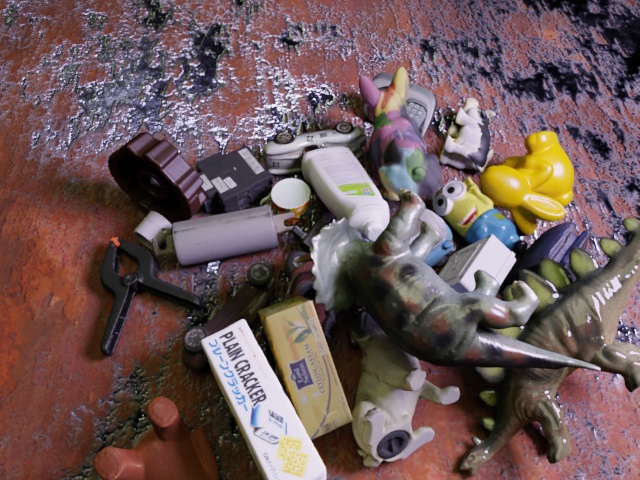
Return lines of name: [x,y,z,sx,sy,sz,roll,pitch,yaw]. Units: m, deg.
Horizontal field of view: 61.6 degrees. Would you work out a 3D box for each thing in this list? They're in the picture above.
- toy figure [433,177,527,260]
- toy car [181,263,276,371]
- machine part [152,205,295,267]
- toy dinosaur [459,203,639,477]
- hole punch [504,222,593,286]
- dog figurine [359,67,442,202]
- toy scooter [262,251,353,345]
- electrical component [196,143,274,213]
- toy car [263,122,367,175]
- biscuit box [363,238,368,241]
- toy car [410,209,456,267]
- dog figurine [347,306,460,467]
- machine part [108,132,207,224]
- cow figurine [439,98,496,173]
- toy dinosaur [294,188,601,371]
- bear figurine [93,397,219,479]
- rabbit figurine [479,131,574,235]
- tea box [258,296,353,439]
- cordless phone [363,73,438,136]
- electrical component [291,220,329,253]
toy figure: [0.267,-0.029,0.915,0.082,0.089,0.180,-42,65,-6]
toy car: [-0.129,0.117,0.816,0.053,0.089,0.202,33,60,22]
machine part: [-0.159,-0.007,0.911,0.243,0.079,0.079,-12,55,-8]
toy dinosaur: [0.334,0.123,0.721,0.199,0.105,0.471,42,91,18]
hole punch: [0.362,0.034,0.855,0.092,0.115,0.142,32,60,30]
dog figurine: [0.134,-0.187,0.942,0.108,0.219,0.191,-14,12,1]
toy scooter: [-0.006,0.099,0.837,0.135,0.075,0.184,13,52,7]
electrical component: [-0.167,-0.107,0.995,0.134,0.058,0.115,-28,57,-17]
toy car: [-0.008,-0.173,1.028,0.202,0.073,0.056,-10,52,-6]
biscuit box: [0.115,0.073,0.812,0.203,0.059,0.062,35,105,24]
toy car: [0.149,-0.004,0.889,0.162,0.102,0.109,-26,57,-19]
dog figurine: [0.078,0.199,0.767,0.172,0.121,0.191,-46,33,-1]
machine part: [-0.277,-0.102,0.923,0.180,0.179,0.056,25,55,18]
cow figurine: [0.301,-0.208,1.051,0.098,0.068,0.167,23,61,9]
toy dinosaur: [0.130,0.079,0.690,0.192,0.131,0.405,-46,65,-2]
bear figurine: [-0.161,0.309,0.658,0.196,0.131,0.120,36,66,30]
rabbit figurine: [0.352,-0.092,0.940,0.173,0.122,0.162,-11,76,-31]
tea box: [-0.023,0.167,0.726,0.068,0.098,0.169,-20,91,-13]
cordless phone: [0.134,-0.228,1.072,0.147,0.088,0.184,30,79,20]
electrical component: [-0.002,-0.003,0.920,0.094,0.021,0.063,37,59,-4]
